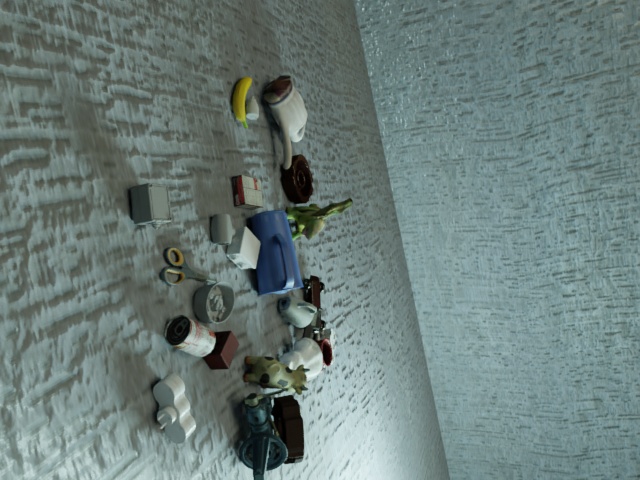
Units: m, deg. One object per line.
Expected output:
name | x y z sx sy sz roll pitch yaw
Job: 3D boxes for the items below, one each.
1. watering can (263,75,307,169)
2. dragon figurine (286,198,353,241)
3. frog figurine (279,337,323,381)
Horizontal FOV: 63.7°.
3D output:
watering can | -0.116 -0.426 1.790 0.356 0.103 0.220 -79 149 -41
dragon figurine | 0.005 -0.089 1.773 0.121 0.241 0.417 69 26 -16
frog figurine | -0.058 0.370 1.577 0.158 0.123 0.138 41 63 -74
